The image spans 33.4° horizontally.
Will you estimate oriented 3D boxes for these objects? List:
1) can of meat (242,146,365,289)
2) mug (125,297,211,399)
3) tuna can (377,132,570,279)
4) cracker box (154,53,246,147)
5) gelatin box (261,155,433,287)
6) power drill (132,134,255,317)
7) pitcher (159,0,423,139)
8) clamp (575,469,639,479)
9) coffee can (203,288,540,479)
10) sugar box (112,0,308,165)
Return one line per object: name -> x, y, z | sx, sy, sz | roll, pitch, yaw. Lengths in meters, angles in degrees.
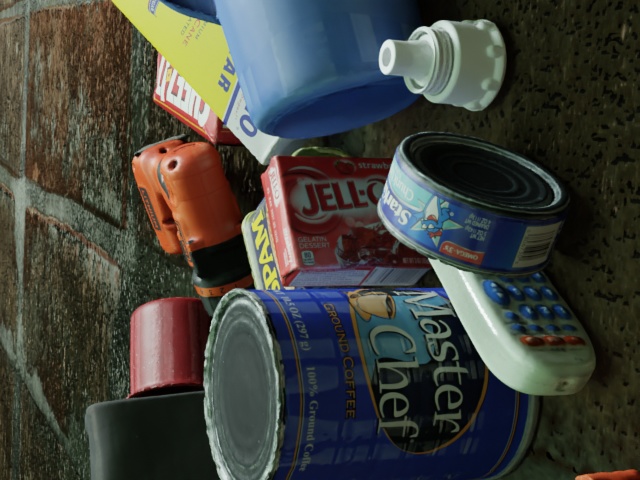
can of meat -> -0.005, 0.001, 0.705 | 0.084, 0.057, 0.102 | -53, 44, 49
mug -> -0.112, 0.097, 0.914 | 0.117, 0.093, 0.081 | -22, 61, 32
tuna can -> 0.072, -0.018, 0.501 | 0.086, 0.086, 0.034 | -125, 44, -52
cracker box -> -0.072, -0.194, 0.834 | 0.164, 0.072, 0.214 | -143, 57, -59
gelatin box -> 0.015, -0.011, 0.620 | 0.030, 0.089, 0.073 | 130, 134, -55
power drill -> -0.094, -0.002, 0.867 | 0.188, 0.057, 0.184 | -144, 37, -65
pitcher -> -0.026, -0.185, 0.624 | 0.149, 0.144, 0.243 | -25, 77, 53
clamp -> 0.120, 0.186, 0.451 | 0.120, 0.039, 0.171 | -27, 61, 56
coffee can -> 0.024, 0.075, 0.539 | 0.103, 0.140, 0.103 | -179, 90, -65
sugar box -> -0.061, -0.145, 0.727 | 0.176, 0.048, 0.093 | 48, 123, 17
